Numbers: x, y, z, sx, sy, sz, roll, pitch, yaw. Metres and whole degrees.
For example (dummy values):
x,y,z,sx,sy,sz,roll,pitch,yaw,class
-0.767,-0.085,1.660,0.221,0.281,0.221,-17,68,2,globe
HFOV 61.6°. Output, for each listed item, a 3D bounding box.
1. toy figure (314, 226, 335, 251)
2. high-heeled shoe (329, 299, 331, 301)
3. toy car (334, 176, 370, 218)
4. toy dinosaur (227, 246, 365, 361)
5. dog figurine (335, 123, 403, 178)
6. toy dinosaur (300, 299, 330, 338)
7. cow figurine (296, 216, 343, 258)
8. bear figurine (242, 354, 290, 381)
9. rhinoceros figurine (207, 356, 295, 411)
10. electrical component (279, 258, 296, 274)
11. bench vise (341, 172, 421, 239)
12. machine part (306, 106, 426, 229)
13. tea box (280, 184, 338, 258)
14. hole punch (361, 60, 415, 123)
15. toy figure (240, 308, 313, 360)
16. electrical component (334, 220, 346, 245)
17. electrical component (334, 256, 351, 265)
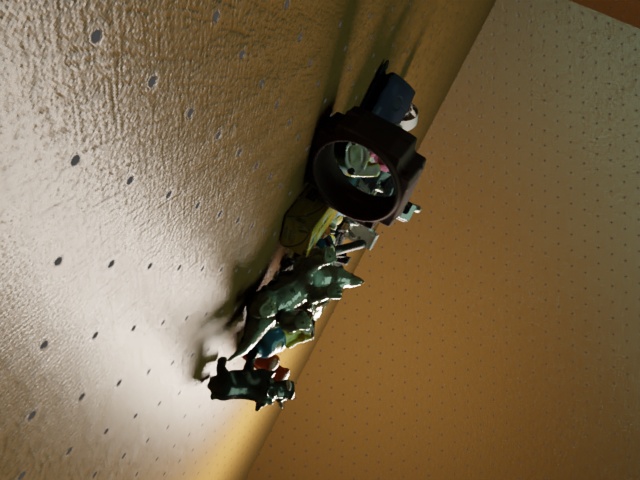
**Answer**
x,y,z,sx,sy,sz,roll,pitch,yaw,class
0.002,-0.011,1.258,0.058,0.064,0.154,-71,155,-44,toy figure
-0.028,0.215,1.738,0.248,0.086,0.145,-51,-176,9,high-heeled shoe
0.069,-0.108,1.289,0.162,0.103,0.109,-69,-179,-57,toy car
-0.074,0.125,1.138,0.405,0.131,0.192,-29,-177,-33,toy dinosaur
0.110,-0.211,1.263,0.219,0.192,0.108,-136,-146,-75,dog figurine
-0.032,0.162,1.509,0.471,0.105,0.198,-93,-153,-87,toy dinosaur
-0.004,-0.006,1.353,0.167,0.068,0.098,-64,165,8,cow figurine
-0.099,0.228,1.306,0.196,0.132,0.120,-52,147,-23,bear figurine
-0.143,0.305,1.134,0.112,0.190,0.073,48,-61,54,rhinoceros figurine
-0.079,0.073,1.290,0.063,0.021,0.094,-66,169,16,electrical component
0.164,-0.099,1.433,0.129,0.240,0.223,33,-78,62,bench vise
0.081,-0.131,1.015,0.087,0.202,0.200,-52,167,-39,machine part
-0.012,-0.058,1.134,0.170,0.068,0.098,-56,169,-40,tea box
0.157,-0.325,1.248,0.142,0.092,0.115,-60,167,8,hole punch
-0.096,0.209,1.195,0.180,0.082,0.089,-21,-178,-39,toy figure
0.049,-0.023,1.616,0.134,0.058,0.114,-52,164,-50,electrical component
0.048,0.062,1.658,0.075,0.119,0.047,-59,140,-28,electrical component
